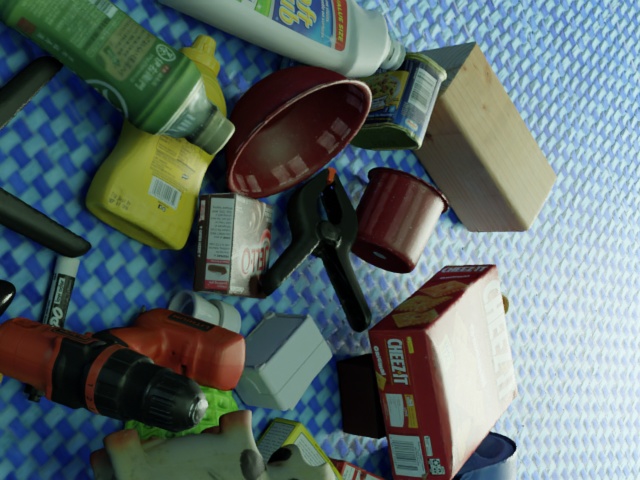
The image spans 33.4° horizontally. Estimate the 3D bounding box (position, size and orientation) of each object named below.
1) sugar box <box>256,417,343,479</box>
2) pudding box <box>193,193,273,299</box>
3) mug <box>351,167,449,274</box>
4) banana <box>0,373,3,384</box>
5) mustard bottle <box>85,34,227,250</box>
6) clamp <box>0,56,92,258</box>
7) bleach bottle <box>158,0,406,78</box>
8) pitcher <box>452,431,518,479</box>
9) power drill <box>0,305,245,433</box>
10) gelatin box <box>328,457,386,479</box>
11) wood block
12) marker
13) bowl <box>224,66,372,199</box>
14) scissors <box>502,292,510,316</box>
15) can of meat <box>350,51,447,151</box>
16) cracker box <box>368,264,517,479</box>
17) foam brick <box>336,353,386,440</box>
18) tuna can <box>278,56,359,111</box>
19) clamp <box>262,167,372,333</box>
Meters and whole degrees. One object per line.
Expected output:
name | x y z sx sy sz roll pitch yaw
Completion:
sugar box | -0.056 0.266 1.013 0.176 0.048 0.093 -50 121 -28
pudding box | -0.077 0.007 0.967 0.113 0.039 0.090 15 77 -73
mug | 0.077 -0.013 1.121 0.081 0.093 0.117 -64 164 -16
banana | -0.261 0.156 0.824 0.069 0.037 0.198 13 81 -41
mustard bottle | -0.130 -0.094 0.935 0.096 0.058 0.191 33 68 -39
clamp | -0.273 -0.065 0.814 0.209 0.036 0.164 -2 87 -41
bleach bottle | -0.024 -0.223 1.000 0.250 0.068 0.102 18 78 -31
pitcher | 0.156 0.333 1.168 0.149 0.145 0.243 -10 100 -31
power drill | -0.134 0.098 0.840 0.187 0.185 0.057 3 102 -66
gelatin box | 0.033 0.274 1.107 0.089 0.030 0.073 32 69 -38
wood block | 0.170 -0.110 1.198 0.206 0.091 0.090 52 57 -31
marker | -0.220 0.073 0.876 0.020 0.020 0.121 21 76 -41
bowl | -0.032 -0.110 0.994 0.161 0.162 0.055 -16 62 -42
scissors | 0.159 0.114 1.237 0.201 0.016 0.096 -20 103 -42
can of meat | 0.071 -0.140 1.097 0.057 0.102 0.084 31 71 -39
cracker box | 0.135 0.133 1.118 0.213 0.072 0.164 -31 114 -57
foam brick | 0.056 0.161 1.115 0.052 0.051 0.078 -11 97 -43
tuna can | -0.001 -0.163 1.074 0.085 0.034 0.086 0 90 -43
clamp | -0.007 0.001 1.034 0.120 0.039 0.171 20 50 -38
